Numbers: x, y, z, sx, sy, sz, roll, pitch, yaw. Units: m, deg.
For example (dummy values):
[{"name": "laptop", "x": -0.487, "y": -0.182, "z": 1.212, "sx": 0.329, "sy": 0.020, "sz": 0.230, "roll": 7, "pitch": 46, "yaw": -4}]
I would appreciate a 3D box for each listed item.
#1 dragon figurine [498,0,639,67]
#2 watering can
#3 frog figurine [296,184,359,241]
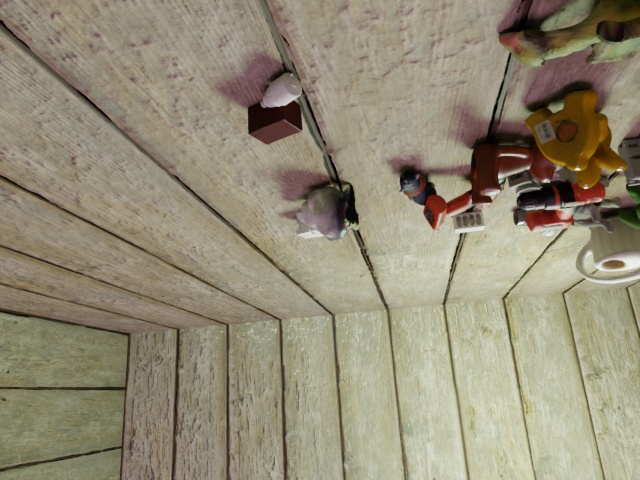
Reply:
[{"name": "dragon figurine", "x": 0.443, "y": -0.294, "z": 0.649, "sx": 0.409, "sy": 0.122, "sz": 0.243, "roll": -7, "pitch": 180, "yaw": 15}, {"name": "watering can", "x": 0.911, "y": 0.008, "z": 1.482, "sx": 0.344, "sy": 0.229, "sz": 0.103, "roll": -21, "pitch": 137, "yaw": 41}, {"name": "frog figurine", "x": 0.004, "y": -0.062, "z": 1.232, "sx": 0.159, "sy": 0.125, "sz": 0.134, "roll": -3, "pitch": 131, "yaw": 26}]
